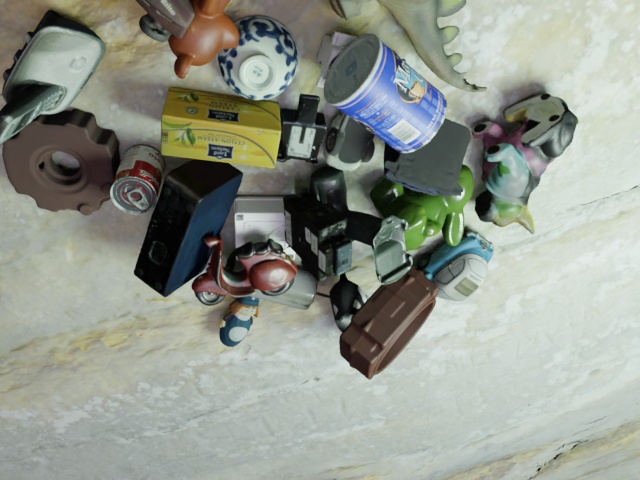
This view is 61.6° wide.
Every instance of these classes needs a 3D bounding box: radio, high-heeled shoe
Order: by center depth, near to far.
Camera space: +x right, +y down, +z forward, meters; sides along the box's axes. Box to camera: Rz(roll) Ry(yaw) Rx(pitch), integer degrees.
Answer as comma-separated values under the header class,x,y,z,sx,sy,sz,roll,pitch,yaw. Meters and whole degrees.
class,x,y,z,sx,sy,sz,roll,pitch,yaw
radio,-0.218,-0.022,0.881,0.073,0.131,0.229,33,123,9
high-heeled shoe,0.067,0.164,1.064,0.086,0.145,0.248,-14,127,5

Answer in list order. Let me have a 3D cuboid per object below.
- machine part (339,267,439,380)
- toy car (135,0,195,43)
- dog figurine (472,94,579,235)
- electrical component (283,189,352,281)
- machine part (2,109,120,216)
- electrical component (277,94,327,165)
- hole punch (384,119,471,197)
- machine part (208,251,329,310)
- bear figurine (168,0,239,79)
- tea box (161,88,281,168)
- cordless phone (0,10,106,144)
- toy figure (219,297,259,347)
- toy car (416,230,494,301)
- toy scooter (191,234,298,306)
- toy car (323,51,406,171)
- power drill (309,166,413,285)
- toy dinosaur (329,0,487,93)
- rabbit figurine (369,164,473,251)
class,x,y,z,sx,sy,sz,roll,pitch,yaw
machine part,0.132,0.159,1.021,0.201,0.087,0.201,-44,160,-18
toy car,-0.226,-0.328,0.640,0.089,0.053,0.202,-40,86,35
dog figurine,0.346,-0.112,0.908,0.192,0.109,0.219,-26,131,10
electrical component,-0.002,-0.003,0.870,0.058,0.134,0.114,-27,139,-25
machine part,-0.400,-0.120,0.840,0.179,0.056,0.179,-3,127,-4
electrical component,-0.029,-0.178,0.842,0.075,0.048,0.119,2,128,-9
hole punch,0.160,-0.134,0.852,0.142,0.092,0.115,17,90,-21
machine part,-0.095,0.078,1.020,0.243,0.079,0.079,16,125,-19
bear figurine,-0.121,-0.303,0.690,0.132,0.120,0.195,8,129,-18
tea box,-0.147,-0.168,0.806,0.170,0.098,0.068,5,128,-13
cordless phone,-0.365,-0.207,0.693,0.088,0.184,0.146,36,117,-25
toy figure,-0.158,0.151,1.086,0.064,0.058,0.154,-13,141,-49
toy car,0.267,0.064,1.037,0.109,0.103,0.161,33,120,-29
toy scooter,-0.132,0.040,0.906,0.184,0.075,0.135,-11,127,-6
toy car,0.067,-0.198,0.833,0.073,0.056,0.201,10,124,-23
power drill,0.060,-0.002,0.909,0.086,0.208,0.231,-24,124,-22
toy dinosaur,0.100,-0.358,0.683,0.199,0.105,0.470,-25,132,8
rabbit figurine,0.199,-0.054,0.931,0.170,0.121,0.158,-34,130,1
